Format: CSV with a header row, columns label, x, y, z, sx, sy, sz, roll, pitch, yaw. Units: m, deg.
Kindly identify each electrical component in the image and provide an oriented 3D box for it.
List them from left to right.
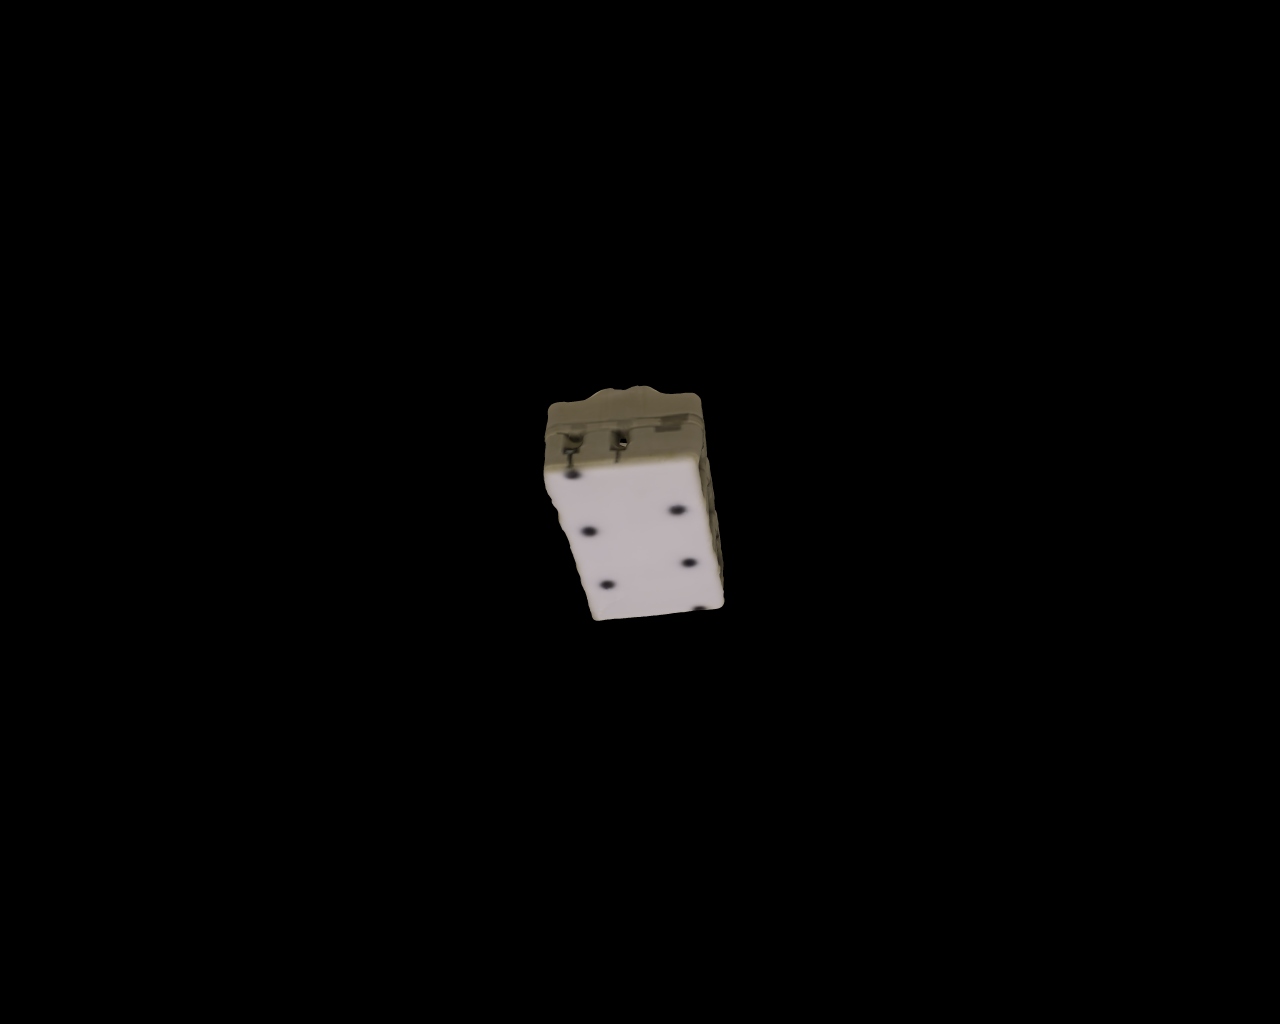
label,x,y,z,sx,sy,sz,roll,pitch,yaw
electrical component,0.001,-0.003,0.650,0.089,0.062,0.150,-5,-40,6
